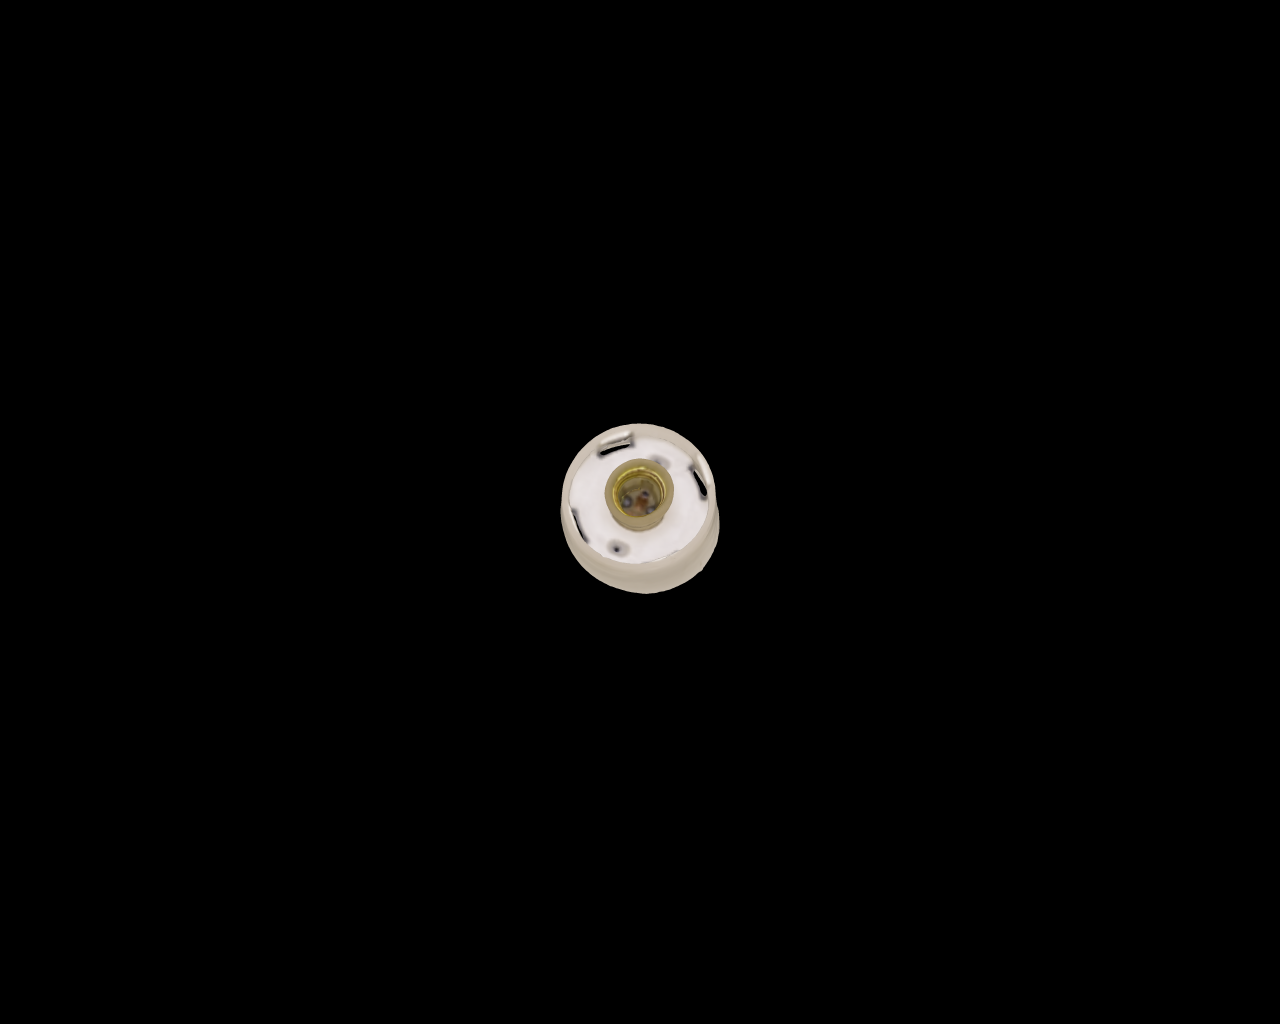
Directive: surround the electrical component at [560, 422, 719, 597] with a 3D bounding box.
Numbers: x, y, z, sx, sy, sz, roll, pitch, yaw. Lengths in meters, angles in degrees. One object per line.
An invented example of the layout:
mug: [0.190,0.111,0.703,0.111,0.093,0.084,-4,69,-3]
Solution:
electrical component: [0.001,-0.003,0.650,0.099,0.099,0.064,0,-20,0]
